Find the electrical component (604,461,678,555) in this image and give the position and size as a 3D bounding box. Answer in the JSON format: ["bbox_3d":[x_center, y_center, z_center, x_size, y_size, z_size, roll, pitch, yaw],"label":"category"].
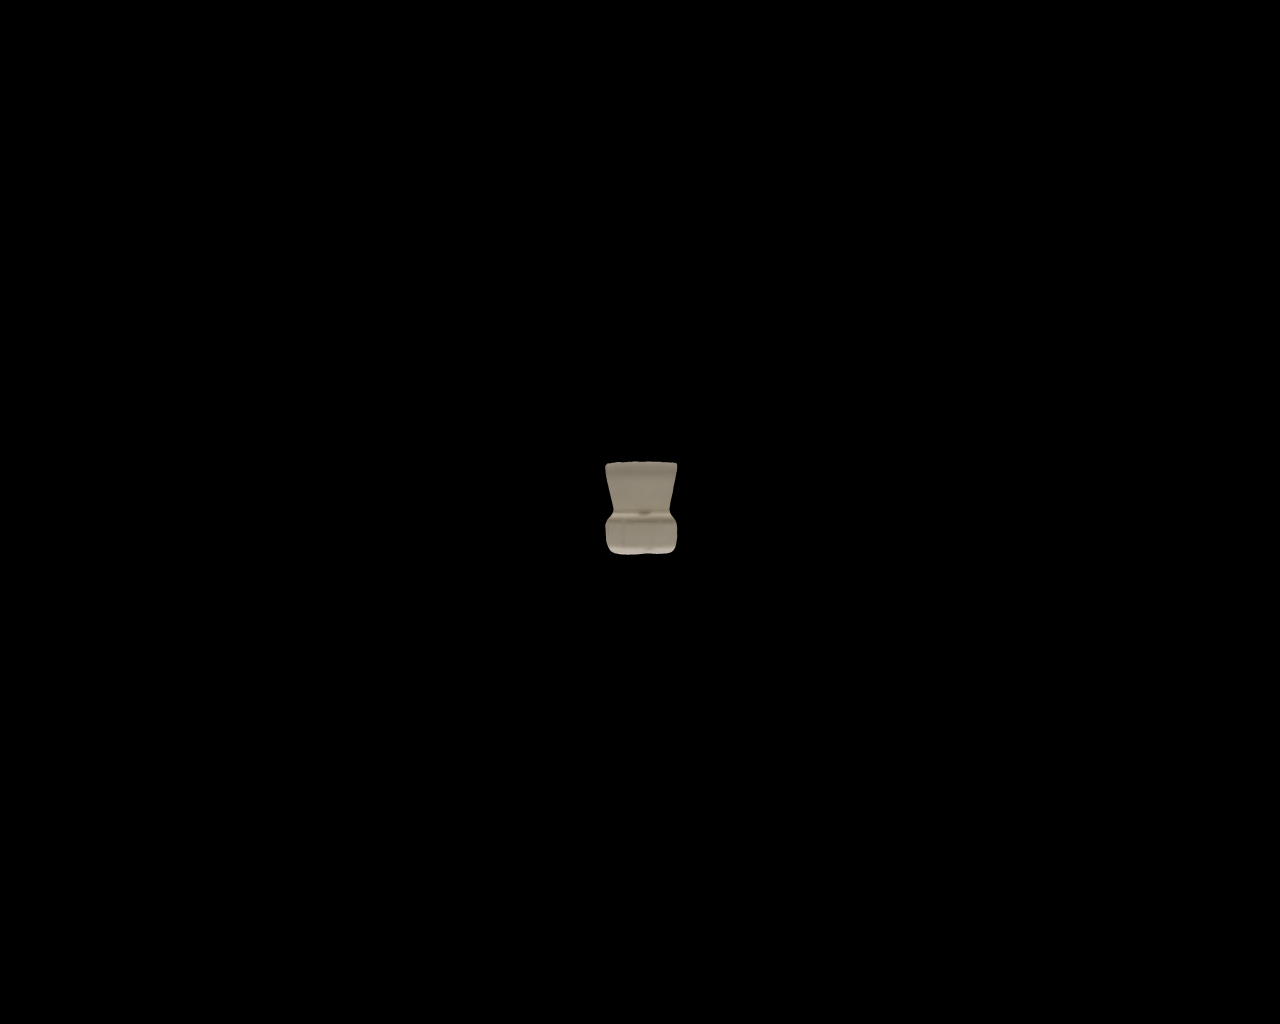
[{"bbox_3d":[0.001,-0.003,0.650,0.045,0.055,0.045,0,0,0],"label":"electrical component"}]
